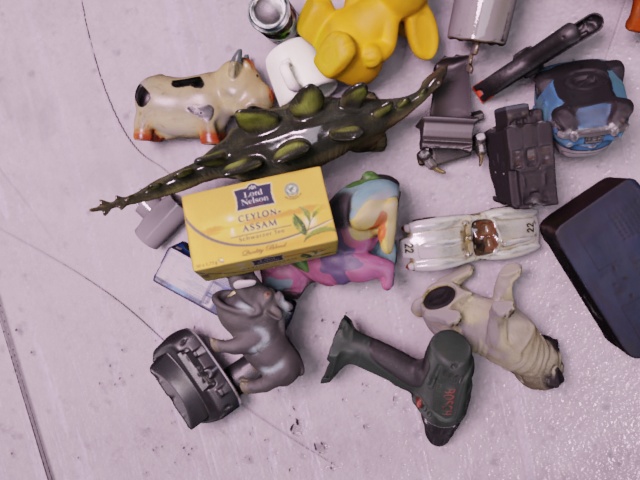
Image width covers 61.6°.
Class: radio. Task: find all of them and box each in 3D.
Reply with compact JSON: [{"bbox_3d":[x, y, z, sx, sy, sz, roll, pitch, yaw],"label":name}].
[{"bbox_3d":[0.420,0.039,0.743,0.131,0.073,0.229,-33,93,8],"label":"radio"}]

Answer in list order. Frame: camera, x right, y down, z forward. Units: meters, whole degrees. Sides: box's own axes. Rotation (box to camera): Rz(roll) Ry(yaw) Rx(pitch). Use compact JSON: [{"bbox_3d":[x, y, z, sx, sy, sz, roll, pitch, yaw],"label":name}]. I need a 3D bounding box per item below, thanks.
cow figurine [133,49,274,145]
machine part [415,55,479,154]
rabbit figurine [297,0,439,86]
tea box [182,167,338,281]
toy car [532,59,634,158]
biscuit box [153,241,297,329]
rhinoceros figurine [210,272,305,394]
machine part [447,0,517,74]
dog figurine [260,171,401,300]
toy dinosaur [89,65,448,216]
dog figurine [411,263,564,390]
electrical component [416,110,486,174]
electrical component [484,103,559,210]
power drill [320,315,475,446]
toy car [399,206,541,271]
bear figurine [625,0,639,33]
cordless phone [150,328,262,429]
[{"bbox_3d":[-0.159,-0.195,0.746,0.195,0.085,0.127,2,102,5],"label":"cow figurine"},{"bbox_3d":[0.174,-0.184,0.725,0.084,0.039,0.139,5,77,16],"label":"machine part"},{"bbox_3d":[0.080,-0.278,0.676,0.162,0.122,0.173,14,130,-34],"label":"rabbit figurine"},{"bbox_3d":[-0.070,-0.017,0.645,0.170,0.068,0.098,-14,75,-2],"label":"tea box"},{"bbox_3d":[0.342,-0.161,0.700,0.109,0.162,0.102,-7,136,15],"label":"toy car"},{"bbox_3d":[-0.135,0.076,0.786,0.203,0.063,0.059,29,98,-1],"label":"biscuit box"},{"bbox_3d":[-0.084,0.114,0.710,0.112,0.073,0.190,-18,106,18],"label":"rhinoceros figurine"},{"bbox_3d":[0.209,-0.329,0.654,0.079,0.079,0.243,8,112,3],"label":"machine part"},{"bbox_3d":[-0.002,-0.002,0.740,0.219,0.108,0.191,2,118,7],"label":"dog figurine"},{"bbox_3d":[-0.052,-0.122,0.687,0.472,0.198,0.105,-24,87,4],"label":"toy dinosaur"},{"bbox_3d":[0.239,0.141,0.764,0.172,0.121,0.190,-2,128,44],"label":"dog figurine"},{"bbox_3d":[0.184,-0.134,0.748,0.102,0.045,0.078,-10,98,4],"label":"electrical component"},{"bbox_3d":[0.263,-0.111,0.711,0.058,0.115,0.134,-10,97,2],"label":"electrical component"},{"bbox_3d":[0.107,0.199,0.755,0.207,0.086,0.231,22,136,15],"label":"power drill"},{"bbox_3d":[0.208,-0.003,0.746,0.202,0.056,0.073,-9,97,-8],"label":"toy car"},{"bbox_3d":[0.345,-0.349,0.689,0.196,0.120,0.131,10,143,27],"label":"bear figurine"},{"bbox_3d":[-0.143,0.177,0.802,0.184,0.089,0.146,-33,93,-4],"label":"cordless phone"}]
